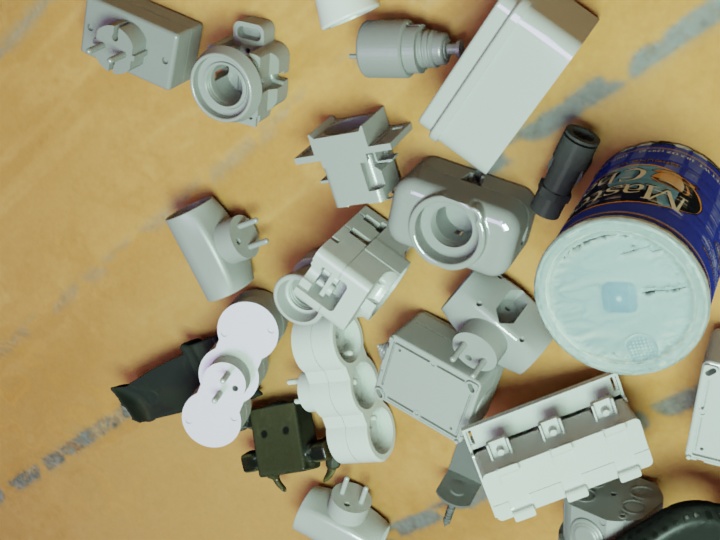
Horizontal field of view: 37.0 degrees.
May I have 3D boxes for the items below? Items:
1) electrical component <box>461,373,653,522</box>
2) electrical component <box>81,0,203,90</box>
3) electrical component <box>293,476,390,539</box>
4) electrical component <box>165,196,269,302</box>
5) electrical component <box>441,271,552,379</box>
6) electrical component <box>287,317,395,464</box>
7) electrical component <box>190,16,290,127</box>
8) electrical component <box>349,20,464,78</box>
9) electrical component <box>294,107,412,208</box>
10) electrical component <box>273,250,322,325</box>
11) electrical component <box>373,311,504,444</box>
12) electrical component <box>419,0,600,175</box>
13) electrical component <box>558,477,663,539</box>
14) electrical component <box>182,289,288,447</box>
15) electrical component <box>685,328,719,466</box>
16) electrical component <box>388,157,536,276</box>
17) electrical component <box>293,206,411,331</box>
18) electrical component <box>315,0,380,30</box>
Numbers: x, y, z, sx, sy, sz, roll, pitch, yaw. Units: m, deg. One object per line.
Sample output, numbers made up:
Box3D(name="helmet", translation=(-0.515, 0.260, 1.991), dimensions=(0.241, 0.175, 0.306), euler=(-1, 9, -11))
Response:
Box3D(name="electrical component", translation=(0.146, 0.134, 0.791), dimensions=(0.121, 0.063, 0.078), euler=(-21, 107, 2))
Box3D(name="electrical component", translation=(-0.177, -0.172, 0.818), dimensions=(0.083, 0.075, 0.047), euler=(25, 123, 13))
Box3D(name="electrical component", translation=(-0.012, 0.215, 0.953), dimensions=(0.077, 0.044, 0.079), euler=(25, 123, 13))
Box3D(name="electrical component", translation=(-0.109, -0.022, 0.880), dimensions=(0.079, 0.044, 0.077), euler=(-17, 106, 32))
Box3D(name="electrical component", translation=(0.094, 0.048, 0.795), dimensions=(0.077, 0.079, 0.043), euler=(40, 143, 3))
Box3D(name="electrical component", translation=(-0.027, 0.099, 0.897), dimensions=(0.074, 0.052, 0.138), euler=(-9, 111, 30))
Box3D(name="electrical component", translation=(-0.090, -0.143, 0.802), dimensions=(0.058, 0.057, 0.078), euler=(17, 121, 18))
Box3D(name="electrical component", translation=(0.033, -0.153, 0.746), dimensions=(0.078, 0.040, 0.040), euler=(5, 117, 24))
Box3D(name="electrical component", translation=(-0.001, -0.082, 0.799), dimensions=(0.081, 0.042, 0.063), euler=(-6, 116, 29))
Box3D(name="electrical component", translation=(-0.037, 0.012, 0.856), dimensions=(0.045, 0.055, 0.045), euler=(11, 119, 21))
Box3D(name="electrical component", translation=(0.059, 0.078, 0.843), dimensions=(0.096, 0.061, 0.061), euler=(28, 124, 20))
Box3D(name="electrical component", translation=(0.096, -0.129, 0.704), dimensions=(0.057, 0.078, 0.113), euler=(36, 125, 2))
Box3D(name="electrical component", translation=(0.192, 0.192, 0.820), dimensions=(0.080, 0.080, 0.051), euler=(7, 112, 23))
Box3D(name="electrical component", translation=(-0.109, 0.088, 0.897), dimensions=(0.052, 0.073, 0.138), euler=(24, 107, 1))
Box3D(name="electrical component", translation=(0.265, 0.095, 0.745), dimensions=(0.062, 0.061, 0.096), euler=(12, 120, 20))
Box3D(name="electrical component", translation=(0.072, -0.037, 0.774), dimensions=(0.095, 0.059, 0.053), euler=(21, 122, 16))
Box3D(name="electrical component", translation=(0.000, 0.000, 0.810), dimensions=(0.056, 0.089, 0.050), euler=(36, 125, 6))
Box3D(name="electrical component", translation=(-0.019, -0.205, 0.746), dimensions=(0.044, 0.044, 0.065), euler=(-17, 101, 32))
